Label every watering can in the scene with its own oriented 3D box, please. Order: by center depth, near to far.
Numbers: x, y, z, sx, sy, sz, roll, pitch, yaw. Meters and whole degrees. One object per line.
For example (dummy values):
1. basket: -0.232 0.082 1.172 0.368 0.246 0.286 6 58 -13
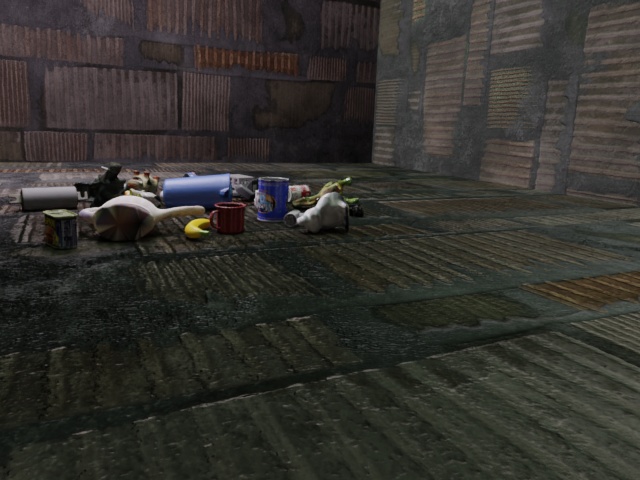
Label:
1. watering can: -0.498 -0.070 1.455 0.348 0.103 0.226 -2 14 -15

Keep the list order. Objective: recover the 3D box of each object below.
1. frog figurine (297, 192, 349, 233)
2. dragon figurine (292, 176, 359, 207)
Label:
1. frog figurine: 0.005 -0.080 1.582 0.159 0.125 0.135 -8 -20 -7
2. dragon figurine: -0.001 -0.172 2.039 0.244 0.122 0.408 -10 1 -25
